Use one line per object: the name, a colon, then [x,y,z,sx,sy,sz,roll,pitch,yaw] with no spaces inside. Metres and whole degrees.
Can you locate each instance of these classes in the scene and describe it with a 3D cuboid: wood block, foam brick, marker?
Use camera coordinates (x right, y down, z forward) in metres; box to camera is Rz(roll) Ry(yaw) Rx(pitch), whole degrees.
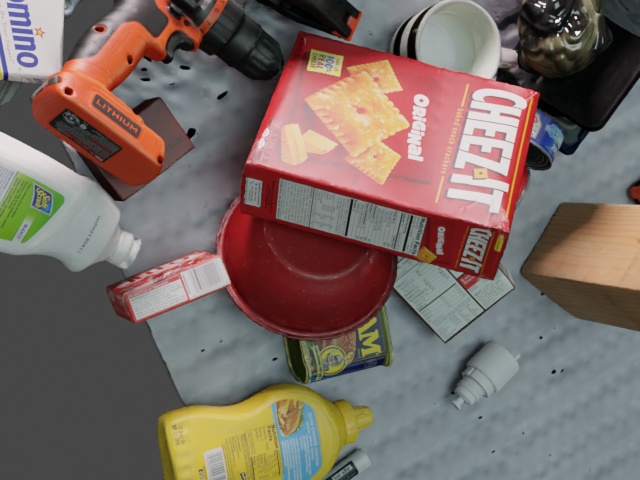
wood block: [0.291,0.026,0.983,0.090,0.206,0.091,36,80,-20]
foam brick: [-0.153,-0.075,0.881,0.078,0.051,0.053,-39,107,-16]
marker: [-0.006,0.232,0.977,0.121,0.020,0.020,-32,104,-17]

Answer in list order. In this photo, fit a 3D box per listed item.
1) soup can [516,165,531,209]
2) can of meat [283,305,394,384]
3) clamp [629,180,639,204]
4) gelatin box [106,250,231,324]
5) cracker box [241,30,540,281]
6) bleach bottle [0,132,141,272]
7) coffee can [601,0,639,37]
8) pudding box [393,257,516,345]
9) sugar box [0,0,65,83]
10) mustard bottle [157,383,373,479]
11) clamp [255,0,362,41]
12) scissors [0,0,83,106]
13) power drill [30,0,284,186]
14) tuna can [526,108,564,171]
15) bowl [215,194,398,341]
soup can: [0.135,-0.067,0.989,0.102,0.069,0.068,31,82,-20]
can of meat: [0.012,0.072,0.955,0.083,0.057,0.102,-12,97,-18]
clamp: [0.421,-0.054,1.122,0.209,0.036,0.164,9,90,-22]
gelatin box: [-0.127,0.037,0.887,0.089,0.073,0.030,-22,100,-19]
cracker box: [0.059,-0.074,0.875,0.214,0.072,0.164,15,53,6]
bleach bottle: [-0.260,-0.033,0.833,0.250,0.068,0.103,27,104,-26]
coffee can: [0.343,-0.270,1.042,0.102,0.103,0.140,35,80,-20]
pudding box: [0.112,0.028,0.986,0.090,0.039,0.113,-40,106,12]
sugar box: [-0.286,-0.173,0.816,0.176,0.048,0.093,1,92,-14]
mustard bottle: [-0.042,0.178,0.938,0.191,0.058,0.096,-12,98,-21]
clamp: [-0.048,-0.215,0.882,0.171,0.120,0.039,29,91,-26]
scissors: [-0.190,-0.192,0.878,0.096,0.016,0.202,17,87,-22]
power drill: [-0.126,-0.137,0.836,0.184,0.057,0.187,34,56,-21]
tuna can: [0.183,-0.100,0.997,0.086,0.086,0.033,31,80,-21]
bowl: [-0.006,0.001,0.906,0.162,0.055,0.162,4,65,-9]
